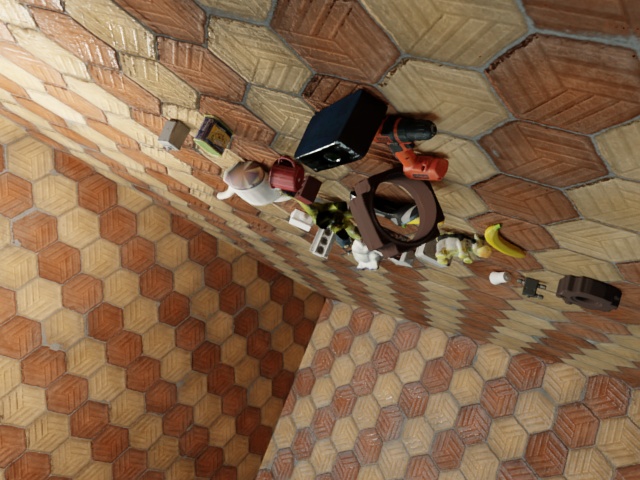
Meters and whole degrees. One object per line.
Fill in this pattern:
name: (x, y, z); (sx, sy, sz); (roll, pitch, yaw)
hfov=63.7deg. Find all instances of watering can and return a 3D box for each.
watering can: (-0.260, -0.185, 1.796); (0.347, 0.106, 0.221); (2, 159, 24)

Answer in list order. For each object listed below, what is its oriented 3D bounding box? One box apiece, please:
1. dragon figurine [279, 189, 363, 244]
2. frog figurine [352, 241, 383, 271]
dragon figurine: (0.006, -0.091, 1.811); (0.407, 0.123, 0.243); (29, 174, -21)
frog figurine: (0.184, 0.039, 2.092); (0.138, 0.124, 0.157); (16, 131, 58)
